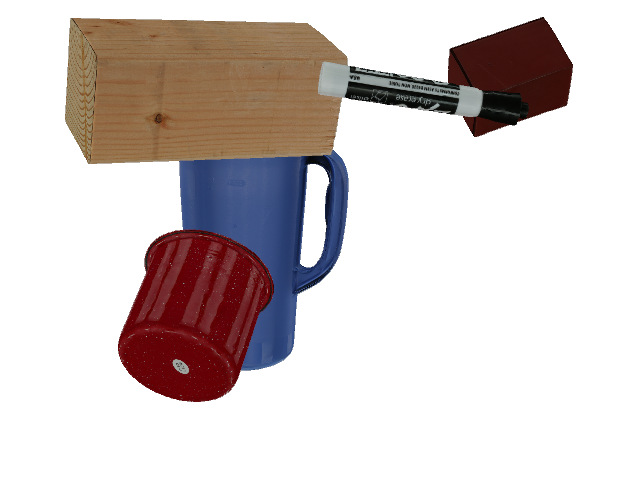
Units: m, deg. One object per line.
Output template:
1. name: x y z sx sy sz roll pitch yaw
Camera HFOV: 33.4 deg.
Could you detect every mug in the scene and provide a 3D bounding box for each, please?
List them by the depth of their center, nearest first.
1. mug: -0.094 0.058 0.722 0.093 0.081 0.117 40 -47 -25

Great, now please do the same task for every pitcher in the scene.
1. pitcher: -0.068 0.004 1.076 0.144 0.243 0.149 -10 21 -30

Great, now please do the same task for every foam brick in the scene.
1. foam brick: 0.141 -0.122 0.799 0.078 0.051 0.053 -19 -28 -5

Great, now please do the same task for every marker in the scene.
1. marker: 0.059 -0.083 0.609 0.121 0.020 0.020 8 -1 -5

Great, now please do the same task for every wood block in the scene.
1. wood block: -0.093 -0.123 0.868 0.205 0.091 0.090 -4 31 -25
